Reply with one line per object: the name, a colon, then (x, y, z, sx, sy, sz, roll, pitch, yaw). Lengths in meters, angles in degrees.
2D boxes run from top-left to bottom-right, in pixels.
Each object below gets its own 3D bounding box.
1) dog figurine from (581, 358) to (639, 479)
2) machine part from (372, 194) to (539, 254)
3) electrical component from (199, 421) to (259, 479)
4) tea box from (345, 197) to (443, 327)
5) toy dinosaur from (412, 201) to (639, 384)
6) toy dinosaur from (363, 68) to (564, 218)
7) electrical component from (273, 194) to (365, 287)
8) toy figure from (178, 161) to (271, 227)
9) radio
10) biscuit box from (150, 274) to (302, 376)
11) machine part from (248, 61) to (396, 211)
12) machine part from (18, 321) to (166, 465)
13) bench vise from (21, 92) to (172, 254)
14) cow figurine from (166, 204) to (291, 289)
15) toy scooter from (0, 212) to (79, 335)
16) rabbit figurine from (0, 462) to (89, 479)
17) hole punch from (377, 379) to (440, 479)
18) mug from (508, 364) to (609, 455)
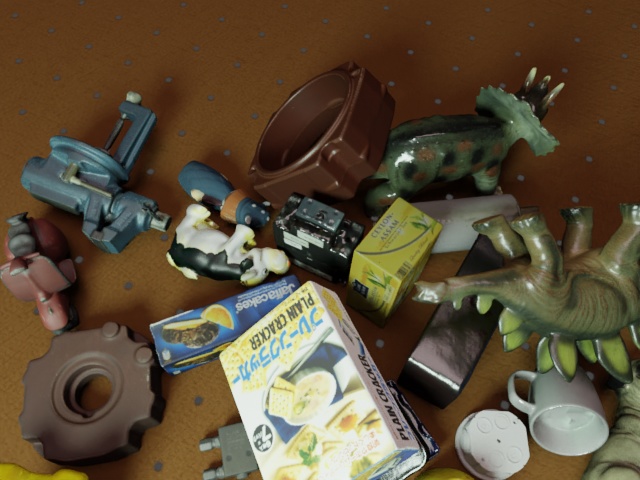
dog figurine: (0.361, 0.239, 0.638, 0.172, 0.121, 0.191, -1, 48, -5)
machine part: (0.196, -0.021, 0.775, 0.243, 0.079, 0.079, -7, 62, -4)
electrical component: (-0.098, 0.256, 0.654, 0.094, 0.021, 0.063, -12, 63, -8)
tea box: (0.090, 0.035, 0.691, 0.068, 0.169, 0.098, 34, 65, 16)
toy dinosaur: (0.322, 0.056, 0.619, 0.471, 0.105, 0.198, -4, 94, -17)
toy dinosaur: (0.167, -0.128, 0.768, 0.405, 0.192, 0.131, -14, 61, -9)
electrical component: (-0.002, -0.002, 0.730, 0.115, 0.134, 0.058, 24, 65, 9)
toy figure: (-0.140, -0.063, 0.805, 0.154, 0.057, 0.064, 35, 73, 11)
radio: (0.184, 0.095, 0.681, 0.073, 0.131, 0.229, 31, 66, 15)
biscuit box: (-0.113, 0.111, 0.709, 0.203, 0.062, 0.059, -20, 65, -11)
machine part: (-0.002, -0.145, 0.771, 0.201, 0.087, 0.201, -13, 51, 43)
machine part: (-0.282, 0.190, 0.669, 0.179, 0.056, 0.179, 0, 63, 0)
bench vise: (-0.302, -0.111, 0.793, 0.224, 0.128, 0.240, 17, 70, 10)
cow figurine: (-0.129, 0.025, 0.751, 0.167, 0.068, 0.098, 24, 70, 15)
toy scooter: (-0.377, 0.030, 0.709, 0.075, 0.135, 0.184, -24, 64, -11)
rabbit figurine: (-0.300, 0.333, 0.535, 0.122, 0.162, 0.173, 6, 40, 0)
hole punch: (0.069, 0.237, 0.641, 0.116, 0.092, 0.142, -40, 69, 13)
mug: (0.283, 0.190, 0.655, 0.110, 0.080, 0.107, 15, 30, 10)
